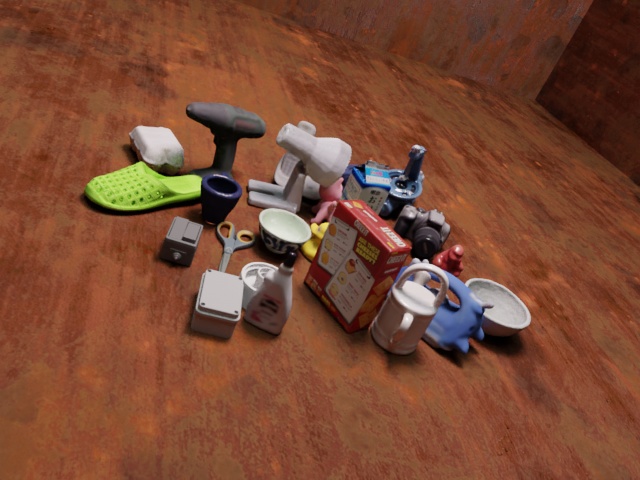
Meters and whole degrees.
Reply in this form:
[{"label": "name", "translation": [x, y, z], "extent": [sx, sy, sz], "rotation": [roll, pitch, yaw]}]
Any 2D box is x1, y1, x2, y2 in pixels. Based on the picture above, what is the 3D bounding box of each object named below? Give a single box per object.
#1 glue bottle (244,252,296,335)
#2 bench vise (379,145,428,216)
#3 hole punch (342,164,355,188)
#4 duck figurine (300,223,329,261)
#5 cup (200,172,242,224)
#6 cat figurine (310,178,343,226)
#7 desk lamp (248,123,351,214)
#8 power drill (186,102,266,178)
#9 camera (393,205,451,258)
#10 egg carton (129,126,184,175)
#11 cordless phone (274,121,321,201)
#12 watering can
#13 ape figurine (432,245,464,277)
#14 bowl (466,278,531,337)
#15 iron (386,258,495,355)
[{"label": "glue bottle", "translation": [-0.077, 0.089, 1.023], "extent": [0.078, 0.173, 0.037], "rotation": [23, 31, -1]}, {"label": "bench vise", "translation": [0.242, -0.184, 1.614], "extent": [0.121, 0.219, 0.208], "rotation": [26, 31, 4]}, {"label": "hole punch", "translation": [0.092, -0.185, 1.637], "extent": [0.101, 0.091, 0.109], "rotation": [34, 32, 17]}, {"label": "duck figurine", "translation": [0.012, 0.005, 1.298], "extent": [0.104, 0.086, 0.078], "rotation": [34, 32, 16]}, {"label": "cup", "translation": [-0.227, -0.092, 1.273], "extent": [0.092, 0.095, 0.117], "rotation": [15, 32, -14]}, {"label": "cat figurine", "translation": [0.025, -0.104, 1.442], "extent": [0.067, 0.117, 0.127], "rotation": [16, 32, -12]}, {"label": "desk lamp", "translation": [-0.051, -0.171, 1.399], "extent": [0.204, 0.213, 0.117], "rotation": [12, 33, -19]}, {"label": "power drill", "translation": [-0.239, -0.230, 1.365], "extent": [0.230, 0.208, 0.075], "rotation": [-15, 48, -46]}, {"label": "camera", "translation": [0.270, -0.023, 1.503], "extent": [0.143, 0.101, 0.137], "rotation": [25, 31, 1]}, {"label": "egg carton", "translation": [-0.391, -0.217, 1.377], "extent": [0.107, 0.069, 0.150], "rotation": [-4, 41, -38]}, {"label": "cordless phone", "translation": [-0.028, -0.206, 1.495], "extent": [0.147, 0.185, 0.094], "rotation": [22, 31, -3]}, {"label": "watering can", "translation": [0.182, 0.121, 1.132], "extent": [0.101, 0.194, 0.172], "rotation": [15, 32, -14]}, {"label": "ape figurine", "translation": [0.328, 0.051, 1.437], "extent": [0.078, 0.092, 0.076], "rotation": [26, 31, 4]}, {"label": "bowl", "translation": [0.393, 0.168, 1.321], "extent": [0.168, 0.074, 0.167], "rotation": [18, 31, -11]}, {"label": "iron", "translation": [0.246, 0.119, 1.230], "extent": [0.257, 0.141, 0.119], "rotation": [39, 34, 24]}]
